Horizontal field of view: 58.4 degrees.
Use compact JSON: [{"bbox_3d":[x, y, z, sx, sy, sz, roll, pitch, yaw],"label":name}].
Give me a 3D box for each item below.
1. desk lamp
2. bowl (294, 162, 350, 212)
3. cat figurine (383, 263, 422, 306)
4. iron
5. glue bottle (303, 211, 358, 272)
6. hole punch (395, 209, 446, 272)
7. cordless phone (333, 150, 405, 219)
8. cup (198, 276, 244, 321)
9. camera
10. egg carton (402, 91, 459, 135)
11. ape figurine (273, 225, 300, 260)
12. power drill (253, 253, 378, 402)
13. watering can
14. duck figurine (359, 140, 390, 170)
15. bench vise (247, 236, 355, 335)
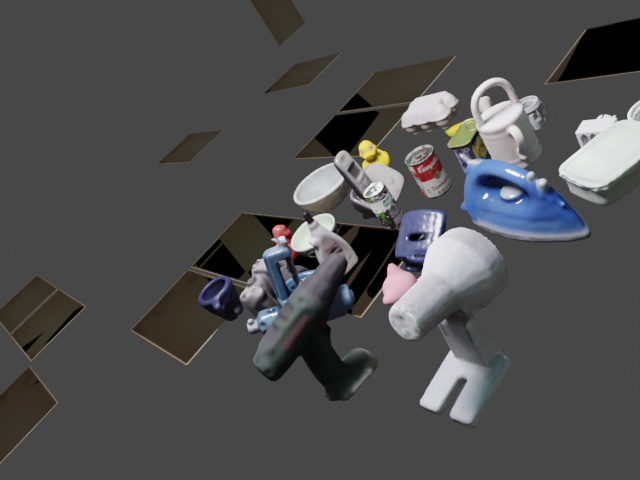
[{"bbox_3d":[0.193,0.119,0.820,0.117,0.214,0.203,5,49,50],"label":"desk lamp"},{"bbox_3d":[0.018,-0.126,1.511,0.167,0.075,0.167,-27,30,18],"label":"bowl"},{"bbox_3d":[0.165,0.080,1.007,0.128,0.118,0.067,-38,29,-3],"label":"cat figurine"},{"bbox_3d":[0.353,-0.086,1.021,0.119,0.142,0.257,-43,30,-12],"label":"iron"},{"bbox_3d":[0.011,0.004,1.226,0.078,0.173,0.037,-45,30,-15],"label":"glue bottle"},{"bbox_3d":[0.201,0.002,1.108,0.108,0.091,0.101,-2,44,46],"label":"hole punch"},{"bbox_3d":[0.110,-0.152,1.335,0.093,0.185,0.148,-11,38,38],"label":"cordless phone"},{"bbox_3d":[-0.222,0.152,1.346,0.091,0.095,0.117,-35,29,3],"label":"cup"},{"bbox_3d":[-0.094,0.097,1.281,0.136,0.101,0.143,-3,43,45],"label":"camera"},{"bbox_3d":[0.293,-0.337,1.526,0.149,0.070,0.107,-3,43,45],"label":"egg carton"},{"bbox_3d":[-0.083,0.001,1.418,0.076,0.092,0.077,-31,29,10],"label":"ape figurine"},{"bbox_3d":[0.006,0.164,0.963,0.230,0.209,0.075,-45,30,-15],"label":"power drill"},{"bbox_3d":[0.369,-0.243,1.177,0.101,0.194,0.172,-42,29,-10],"label":"watering can"},{"bbox_3d":[0.135,-0.227,1.519,0.077,0.086,0.104,-27,30,17],"label":"duck figurine"},{"bbox_3d":[-0.061,0.109,1.104,0.207,0.220,0.121,-42,29,-9],"label":"bench vise"}]
